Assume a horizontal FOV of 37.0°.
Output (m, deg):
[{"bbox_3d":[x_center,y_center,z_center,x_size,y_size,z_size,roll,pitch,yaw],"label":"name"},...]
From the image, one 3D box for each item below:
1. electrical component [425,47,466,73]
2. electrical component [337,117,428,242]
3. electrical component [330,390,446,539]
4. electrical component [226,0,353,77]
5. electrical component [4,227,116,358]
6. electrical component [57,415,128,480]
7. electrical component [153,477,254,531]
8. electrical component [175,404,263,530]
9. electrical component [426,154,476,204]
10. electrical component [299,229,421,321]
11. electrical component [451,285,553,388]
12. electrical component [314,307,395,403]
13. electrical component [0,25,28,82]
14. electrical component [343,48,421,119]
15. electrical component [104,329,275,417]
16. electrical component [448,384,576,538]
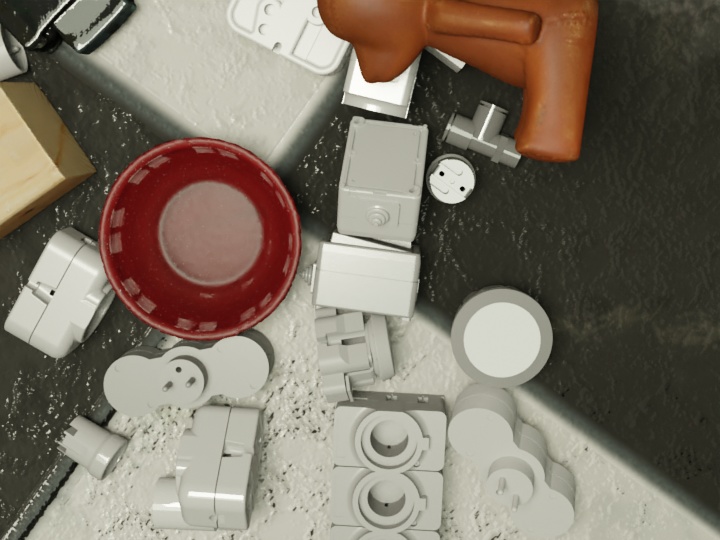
[{"bbox_3d":[0.034,-0.220,0.815,0.150,0.089,0.061,36,99,-3],"label":"electrical component"},{"bbox_3d":[0.017,-0.063,0.835,0.062,0.096,0.061,7,140,2],"label":"electrical component"},{"bbox_3d":[0.022,0.181,0.889,0.089,0.061,0.150,3,99,3],"label":"electrical component"},{"bbox_3d":[-0.051,-0.192,0.839,0.095,0.059,0.053,27,99,-1],"label":"electrical component"},{"bbox_3d":[-0.239,0.021,0.884,0.059,0.053,0.095,30,99,-2],"label":"electrical component"},{"bbox_3d":[-0.227,0.149,0.910,0.046,0.040,0.040,31,99,5],"label":"electrical component"},{"bbox_3d":[-0.130,0.198,0.909,0.081,0.043,0.043,2,98,3],"label":"electrical component"},{"bbox_3d":[-0.115,0.159,0.876,0.059,0.095,0.053,4,138,2],"label":"electrical component"},{"bbox_3d":[0.073,-0.072,0.857,0.040,0.046,0.040,0,98,3],"label":"electrical component"},{"bbox_3d":[0.000,0.000,0.864,0.096,0.061,0.061,8,99,2],"label":"electrical component"},{"bbox_3d":[0.113,0.051,0.871,0.080,0.051,0.080,0,98,3],"label":"electrical component"},{"bbox_3d":[-0.003,0.065,0.873,0.057,0.058,0.078,-9,60,3],"label":"electrical component"},{"bbox_3d":[-0.315,-0.166,0.865,0.081,0.043,0.043,-18,97,6],"label":"electrical component"},{"bbox_3d":[0.018,-0.150,0.827,0.050,0.089,0.055,14,99,1],"label":"electrical component"},{"bbox_3d":[-0.142,0.087,0.878,0.138,0.073,0.052,-11,98,5],"label":"electrical component"},{"bbox_3d":[0.122,0.163,0.862,0.052,0.073,0.138,-32,105,26],"label":"electrical component"}]
